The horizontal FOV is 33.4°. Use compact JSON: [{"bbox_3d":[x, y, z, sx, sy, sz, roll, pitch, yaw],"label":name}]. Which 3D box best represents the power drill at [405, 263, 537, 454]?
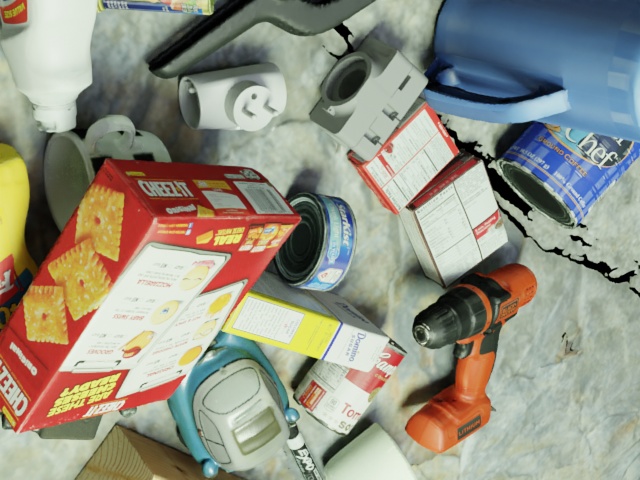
[{"bbox_3d":[0.143,0.124,1.088,0.184,0.057,0.188,-20,133,-43],"label":"power drill"}]

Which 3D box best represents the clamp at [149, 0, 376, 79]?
[{"bbox_3d":[-0.040,-0.199,0.844,0.209,0.036,0.165,2,113,-31],"label":"clamp"}]

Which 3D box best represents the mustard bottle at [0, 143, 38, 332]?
[{"bbox_3d":[-0.260,0.028,0.802,0.096,0.058,0.192,-16,122,-27],"label":"mustard bottle"}]

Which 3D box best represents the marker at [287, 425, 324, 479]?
[{"bbox_3d":[-0.018,0.218,1.087,0.020,0.020,0.121,-33,127,-15],"label":"marker"}]

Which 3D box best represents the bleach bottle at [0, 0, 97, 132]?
[{"bbox_3d":[-0.182,-0.192,0.710,0.067,0.103,0.251,-19,123,-36],"label":"bleach bottle"}]

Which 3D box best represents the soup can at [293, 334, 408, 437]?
[{"bbox_3d":[0.028,0.131,1.041,0.068,0.069,0.102,34,93,-40],"label":"soup can"}]

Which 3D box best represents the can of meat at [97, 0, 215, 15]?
[{"bbox_3d":[-0.115,-0.211,0.752,0.084,0.057,0.102,4,115,0],"label":"can of meat"}]

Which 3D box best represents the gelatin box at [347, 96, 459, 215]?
[{"bbox_3d":[0.077,-0.080,0.989,0.089,0.030,0.073,-45,131,-5],"label":"gelatin box"}]

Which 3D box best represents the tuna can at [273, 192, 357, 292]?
[{"bbox_3d":[-0.006,0.001,0.939,0.033,0.086,0.086,10,108,-35],"label":"tuna can"}]

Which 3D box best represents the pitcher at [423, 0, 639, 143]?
[{"bbox_3d":[0.209,-0.149,0.901,0.144,0.243,0.149,16,98,-35],"label":"pitcher"}]

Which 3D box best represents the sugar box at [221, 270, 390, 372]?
[{"bbox_3d":[-0.031,0.065,0.951,0.176,0.093,0.048,24,99,-39],"label":"sugar box"}]

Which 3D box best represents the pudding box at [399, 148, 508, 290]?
[{"bbox_3d":[0.131,-0.020,1.051,0.090,0.039,0.113,-35,126,-12],"label":"pudding box"}]

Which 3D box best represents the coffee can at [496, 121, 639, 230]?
[{"bbox_3d":[0.258,-0.095,1.054,0.140,0.103,0.102,-47,130,-4],"label":"coffee can"}]

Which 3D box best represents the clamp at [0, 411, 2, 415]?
[{"bbox_3d":[-0.331,0.159,0.835,0.171,0.039,0.120,-8,118,-31],"label":"clamp"}]

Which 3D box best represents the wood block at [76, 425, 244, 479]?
[{"bbox_3d":[-0.122,0.261,0.994,0.205,0.091,0.090,35,91,-40],"label":"wood block"}]

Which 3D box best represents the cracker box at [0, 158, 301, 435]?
[{"bbox_3d":[-0.136,0.039,0.804,0.163,0.072,0.214,-3,136,-55],"label":"cracker box"}]
